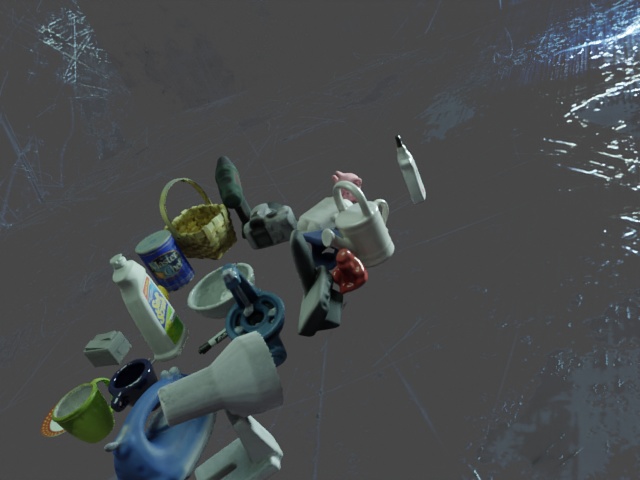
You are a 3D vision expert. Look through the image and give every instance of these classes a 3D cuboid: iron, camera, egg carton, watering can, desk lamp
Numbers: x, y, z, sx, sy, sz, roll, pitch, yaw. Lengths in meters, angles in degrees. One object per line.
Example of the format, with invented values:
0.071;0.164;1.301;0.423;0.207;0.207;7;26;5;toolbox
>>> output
-0.269;0.307;0.988;0.118;0.142;0.258;-12;30;25;iron
-0.128;-0.059;1.558;0.143;0.101;0.137;-15;29;20;camera
0.017;-0.050;1.453;0.150;0.069;0.107;-38;30;-22;egg carton
0.080;-0.038;1.242;0.100;0.194;0.173;-4;34;35;watering can
-0.134;0.267;0.865;0.203;0.214;0.117;-33;28;-14;desk lamp

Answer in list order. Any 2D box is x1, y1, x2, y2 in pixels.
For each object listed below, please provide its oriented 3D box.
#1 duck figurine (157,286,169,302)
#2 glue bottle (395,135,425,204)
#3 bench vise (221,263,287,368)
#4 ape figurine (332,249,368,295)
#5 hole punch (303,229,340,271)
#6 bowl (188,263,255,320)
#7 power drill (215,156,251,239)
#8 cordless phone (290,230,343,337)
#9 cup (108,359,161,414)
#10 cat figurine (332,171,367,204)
-0.452;0.147;1.485;0.105;0.086;0.077;-42;31;-28;duck figurine
0.215;-0.177;1.396;0.037;0.173;0.078;-19;28;14;glue bottle
-0.150;0.126;1.120;0.122;0.220;0.206;-36;29;-19;bench vise
0.060;0.059;1.200;0.077;0.092;0.076;8;42;47;ape figurine
0.012;0.005;1.337;0.101;0.091;0.108;-40;31;-26;hole punch
-0.216;0.131;1.327;0.167;0.075;0.167;-20;28;11;bowl
-0.234;-0.118;1.632;0.075;0.209;0.229;-25;27;1;power drill
-0.029;0.083;1.131;0.094;0.185;0.147;-19;28;12;cordless phone
-0.355;0.304;1.117;0.091;0.095;0.118;-14;29;21;cup
0.069;-0.139;1.513;0.067;0.118;0.127;-32;28;-12;cat figurine
